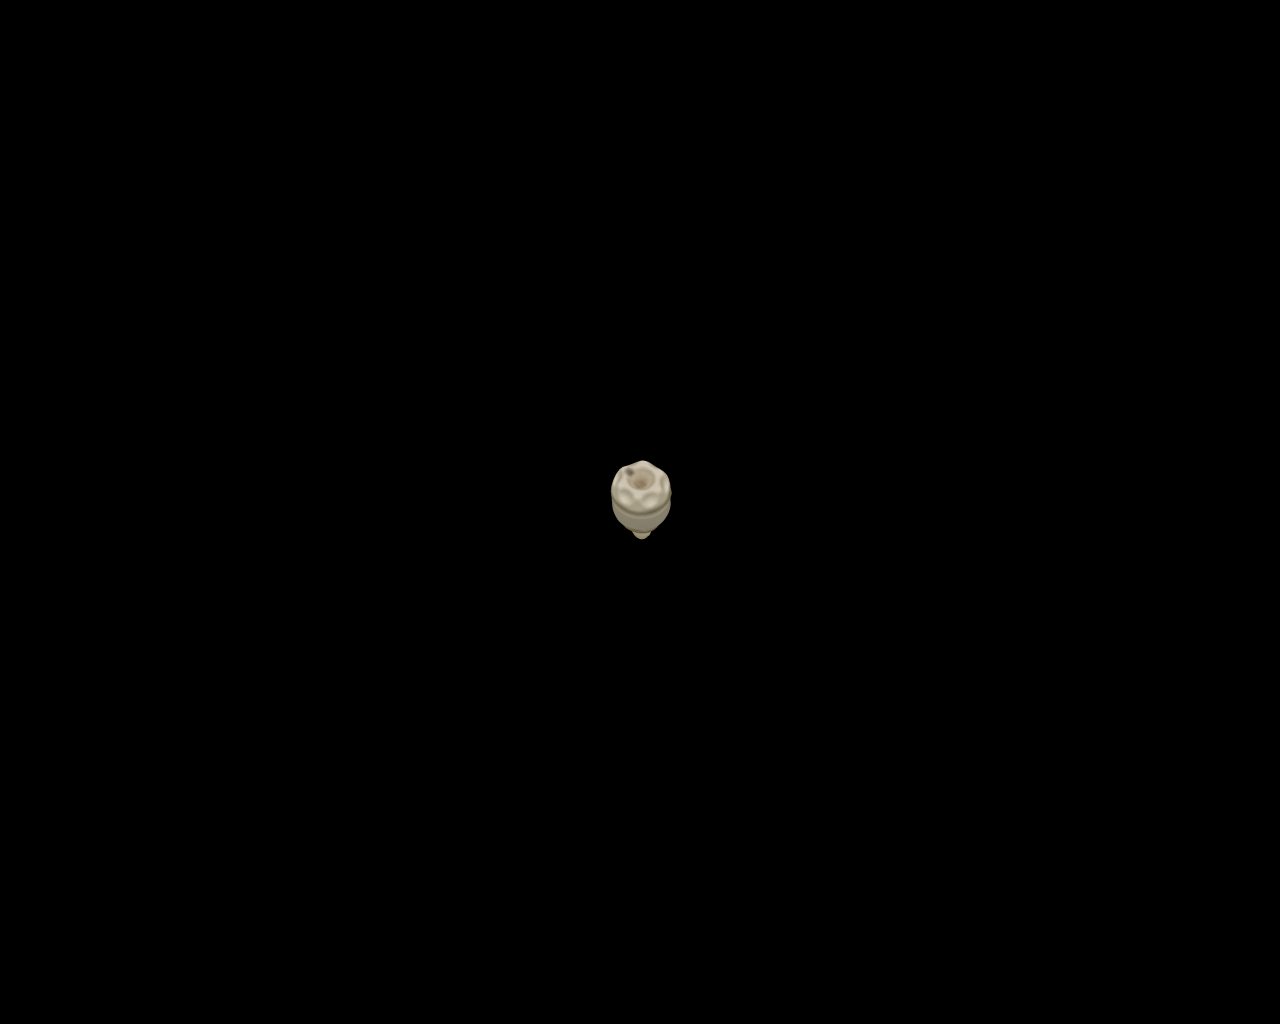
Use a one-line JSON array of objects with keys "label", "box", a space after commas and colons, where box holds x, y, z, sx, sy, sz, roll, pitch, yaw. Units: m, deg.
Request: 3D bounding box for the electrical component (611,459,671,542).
[{"label": "electrical component", "box": [0.001, -0.003, 0.650, 0.035, 0.035, 0.061, 0, -34, 0]}]
